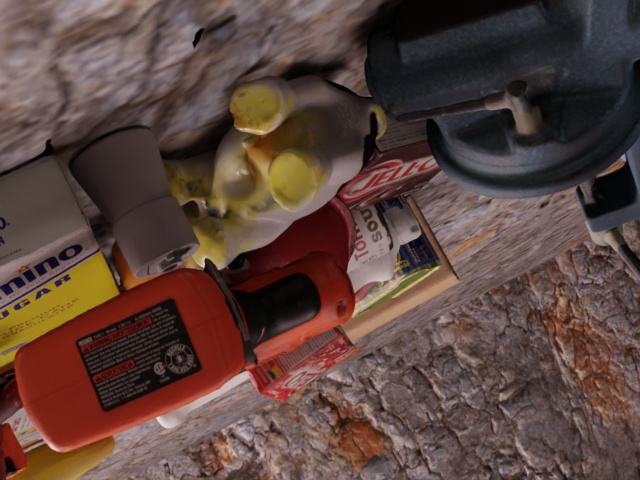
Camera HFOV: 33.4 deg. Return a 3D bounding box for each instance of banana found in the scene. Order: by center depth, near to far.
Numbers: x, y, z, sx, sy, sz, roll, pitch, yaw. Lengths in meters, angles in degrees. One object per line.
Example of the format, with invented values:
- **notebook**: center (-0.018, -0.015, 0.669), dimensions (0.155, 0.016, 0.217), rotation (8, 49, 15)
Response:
- **banana**: center (-0.228, 0.194, 0.746), dimensions (0.070, 0.037, 0.197), rotation (10, -145, 32)

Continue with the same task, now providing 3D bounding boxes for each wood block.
- **wood block**: center (0.025, 0.050, 1.053), dimensions (0.206, 0.091, 0.090), rotation (-30, 170, 7)

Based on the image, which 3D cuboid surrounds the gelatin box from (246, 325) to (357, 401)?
- **gelatin box**: center (-0.013, 0.088, 0.797), dimensions (0.073, 0.030, 0.089), rotation (-35, 165, 0)

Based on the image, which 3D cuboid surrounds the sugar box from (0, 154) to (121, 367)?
- **sugar box**: center (-0.157, 0.020, 0.550), dimensions (0.093, 0.048, 0.176), rotation (-26, 171, -10)

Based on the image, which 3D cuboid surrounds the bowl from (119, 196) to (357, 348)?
- **bowl**: center (-0.046, 0.033, 0.696), dimensions (0.162, 0.055, 0.162), rotation (-12, 142, -10)

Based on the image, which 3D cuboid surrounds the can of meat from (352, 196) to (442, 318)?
- **can of meat**: center (0.047, 0.009, 0.925), dimensions (0.057, 0.084, 0.102), rotation (-18, 166, -44)

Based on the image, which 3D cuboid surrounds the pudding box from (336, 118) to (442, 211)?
- **pudding box**: center (0.047, -0.058, 0.724), dimensions (0.113, 0.039, 0.090), rotation (-20, 166, -40)

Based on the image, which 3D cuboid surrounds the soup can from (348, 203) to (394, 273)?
- **soup can**: center (-0.005, 0.001, 0.791), dimensions (0.102, 0.068, 0.068), rotation (-27, 170, -6)

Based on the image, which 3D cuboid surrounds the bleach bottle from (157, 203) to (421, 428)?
- **bleach bottle**: center (-0.032, 0.047, 0.849), dimensions (0.250, 0.102, 0.068), rotation (-27, 178, -4)

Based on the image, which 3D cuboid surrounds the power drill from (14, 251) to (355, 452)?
- **power drill**: center (-0.081, 0.059, 0.558), dimensions (0.184, 0.057, 0.187), rotation (-27, 176, 11)

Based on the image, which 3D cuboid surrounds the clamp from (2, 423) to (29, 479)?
- **clamp**: center (-0.263, 0.171, 0.630), dimensions (0.210, 0.036, 0.164), rotation (-32, 175, 23)

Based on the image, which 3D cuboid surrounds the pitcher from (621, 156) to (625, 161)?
- **pitcher**: center (0.323, -0.149, 0.811), dimensions (0.149, 0.145, 0.243), rotation (-10, 167, -24)

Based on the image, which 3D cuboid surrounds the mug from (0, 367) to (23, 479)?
- **mug**: center (-0.196, 0.101, 0.544), dimensions (0.117, 0.093, 0.081), rotation (-37, -166, -6)

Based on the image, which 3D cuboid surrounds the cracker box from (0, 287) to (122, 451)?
- **cracker box**: center (-0.230, 0.107, 0.713), dimensions (0.213, 0.072, 0.164), rotation (-23, 168, -21)
